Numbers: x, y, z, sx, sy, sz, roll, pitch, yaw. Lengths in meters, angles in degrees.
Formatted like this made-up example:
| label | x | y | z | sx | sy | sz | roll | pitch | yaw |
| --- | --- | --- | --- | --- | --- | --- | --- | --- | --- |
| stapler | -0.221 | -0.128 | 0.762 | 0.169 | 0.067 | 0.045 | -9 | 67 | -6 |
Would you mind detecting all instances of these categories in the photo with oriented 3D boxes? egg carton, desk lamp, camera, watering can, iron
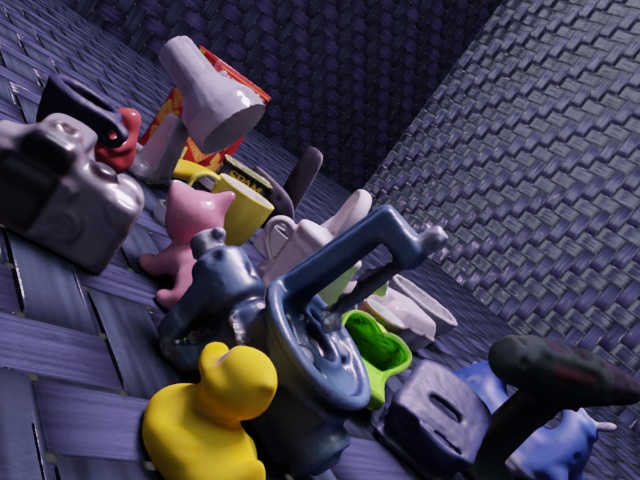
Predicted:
| label | x | y | z | sx | sy | sz | roll | pitch | yaw |
| --- | --- | --- | --- | --- | --- | --- | --- | --- | --- |
| egg carton | 0.138 | 0.139 | 1.022 | 0.151 | 0.069 | 0.107 | 28 | 13 | -44 |
| desk lamp | -0.218 | -0.189 | 0.882 | 0.203 | 0.213 | 0.118 | 38 | 9 | 6 |
| camera | -0.234 | -0.061 | 0.538 | 0.143 | 0.100 | 0.136 | 34 | 10 | -19 |
| watering can | 0.012 | 0.021 | 0.754 | 0.173 | 0.194 | 0.100 | 31 | 10 | -30 |
| iron | 0.302 | 0.249 | 0.861 | 0.119 | 0.141 | 0.257 | 27 | 13 | -45 |

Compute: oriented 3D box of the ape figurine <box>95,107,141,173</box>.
| label | x | y | z | sx | sy | sz | roll | pitch | yaw |
| --- | --- | --- | --- | --- | --- | --- | --- | --- | --- |
| ape figurine | -0.283 | -0.144 | 0.796 | 0.076 | 0.092 | 0.077 | 31 | 11 | -30 |

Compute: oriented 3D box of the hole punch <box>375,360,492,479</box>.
| label | x | y | z | sx | sy | sz | roll | pitch | yaw |
| --- | --- | --- | --- | --- | --- | --- | --- | --- | --- |
| hole punch | 0.128 | 0.199 | 0.626 | 0.108 | 0.091 | 0.101 | 38 | 9 | 11 |

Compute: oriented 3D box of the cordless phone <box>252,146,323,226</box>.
| label | x | y | z | sx | sy | sz | roll | pitch | yaw |
| --- | --- | --- | --- | --- | --- | --- | --- | --- | --- |
| cordless phone | -0.074 | -0.120 | 1.161 | 0.147 | 0.185 | 0.094 | 43 | 11 | 37 |

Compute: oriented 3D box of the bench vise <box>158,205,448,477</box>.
| label | x | y | z | sx | sy | sz | roll | pitch | yaw |
| --- | --- | --- | --- | --- | --- | --- | --- | --- | --- |
| bench vise | -0.019 | 0.043 | 0.448 | 0.207 | 0.219 | 0.121 | 37 | 9 | 4 |

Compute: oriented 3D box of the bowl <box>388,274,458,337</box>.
| label | x | y | z | sx | sy | sz | roll | pitch | yaw |
| --- | --- | --- | --- | --- | --- | --- | --- | --- | --- |
| bowl | 0.196 | 0.148 | 1.179 | 0.167 | 0.074 | 0.167 | 36 | 9 | -6 |

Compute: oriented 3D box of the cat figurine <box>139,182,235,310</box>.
| label | x | y | z | sx | sy | sz | roll | pitch | yaw |
| --- | --- | --- | --- | --- | --- | --- | --- | --- | --- |
| cat figurine | -0.125 | 0.000 | 0.588 | 0.067 | 0.117 | 0.127 | 27 | 13 | -47 |

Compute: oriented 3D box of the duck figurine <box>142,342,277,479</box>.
| label | x | y | z | sx | sy | sz | roll | pitch | yaw |
| --- | --- | --- | --- | --- | --- | --- | --- | --- | --- |
| duck figurine | -0.060 | 0.113 | 0.372 | 0.078 | 0.086 | 0.104 | 27 | 13 | -47 |

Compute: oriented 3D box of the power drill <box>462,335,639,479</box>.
| label | x | y | z | sx | sy | sz | roll | pitch | yaw |
| --- | --- | --- | --- | --- | --- | --- | --- | --- | --- |
| power drill | 0.266 | 0.213 | 0.699 | 0.230 | 0.208 | 0.075 | 32 | 10 | -28 |

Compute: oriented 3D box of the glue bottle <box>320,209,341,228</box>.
| label | x | y | z | sx | sy | sz | roll | pitch | yaw |
| --- | --- | --- | --- | --- | --- | --- | --- | --- | --- |
| glue bottle | 0.008 | 0.003 | 0.892 | 0.078 | 0.173 | 0.037 | 30 | 11 | -34 |

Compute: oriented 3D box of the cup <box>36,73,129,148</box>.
| label | x | y | z | sx | sy | sz | roll | pitch | yaw |
| --- | --- | --- | --- | --- | --- | --- | --- | --- | --- |
| cup | -0.289 | -0.127 | 0.681 | 0.117 | 0.095 | 0.092 | 38 | 9 | 10 |
